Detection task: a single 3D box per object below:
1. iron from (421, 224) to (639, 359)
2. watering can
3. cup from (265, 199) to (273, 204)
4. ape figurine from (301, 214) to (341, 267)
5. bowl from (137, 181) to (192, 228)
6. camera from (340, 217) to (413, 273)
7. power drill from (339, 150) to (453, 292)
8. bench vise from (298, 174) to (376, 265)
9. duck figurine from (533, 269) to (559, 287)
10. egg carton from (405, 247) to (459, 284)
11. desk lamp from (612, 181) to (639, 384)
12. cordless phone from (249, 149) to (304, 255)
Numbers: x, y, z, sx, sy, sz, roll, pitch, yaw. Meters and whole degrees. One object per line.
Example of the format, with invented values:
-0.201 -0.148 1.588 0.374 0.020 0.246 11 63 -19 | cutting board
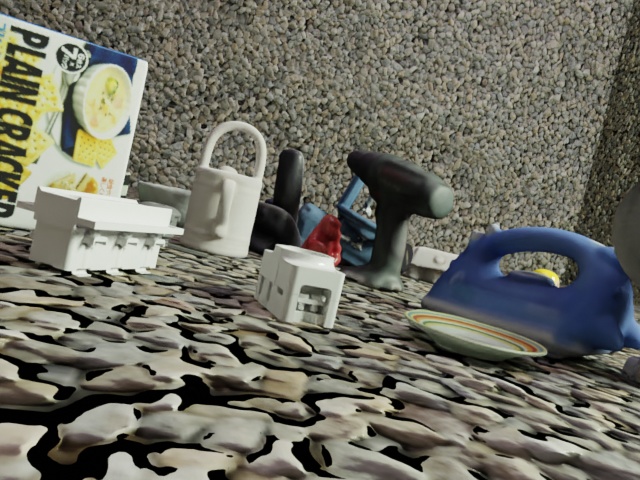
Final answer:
0.236 0.045 0.660 0.257 0.141 0.119 16 4 44 | iron
-0.140 -0.079 0.848 0.101 0.194 0.172 11 4 -35 | watering can
-0.069 -0.029 1.186 0.117 0.095 0.092 15 4 38 | cup
0.009 0.003 0.936 0.078 0.092 0.075 10 4 -44 | ape figurine
-0.252 -0.054 1.037 0.167 0.075 0.167 13 3 0 | bowl
0.109 0.011 1.150 0.136 0.101 0.144 15 3 33 | camera
0.098 -0.033 0.890 0.076 0.208 0.228 11 4 -38 | power drill
0.052 -0.057 1.033 0.208 0.220 0.121 12 3 -18 | bench vise
0.295 0.081 0.780 0.077 0.086 0.104 13 3 -4 | duck figurine
0.251 0.058 1.203 0.150 0.069 0.107 14 3 17 | egg carton
0.366 0.044 0.550 0.204 0.213 0.117 11 4 -40 | desk lamp
-0.090 -0.071 1.010 0.147 0.185 0.094 15 4 33 | cordless phone
